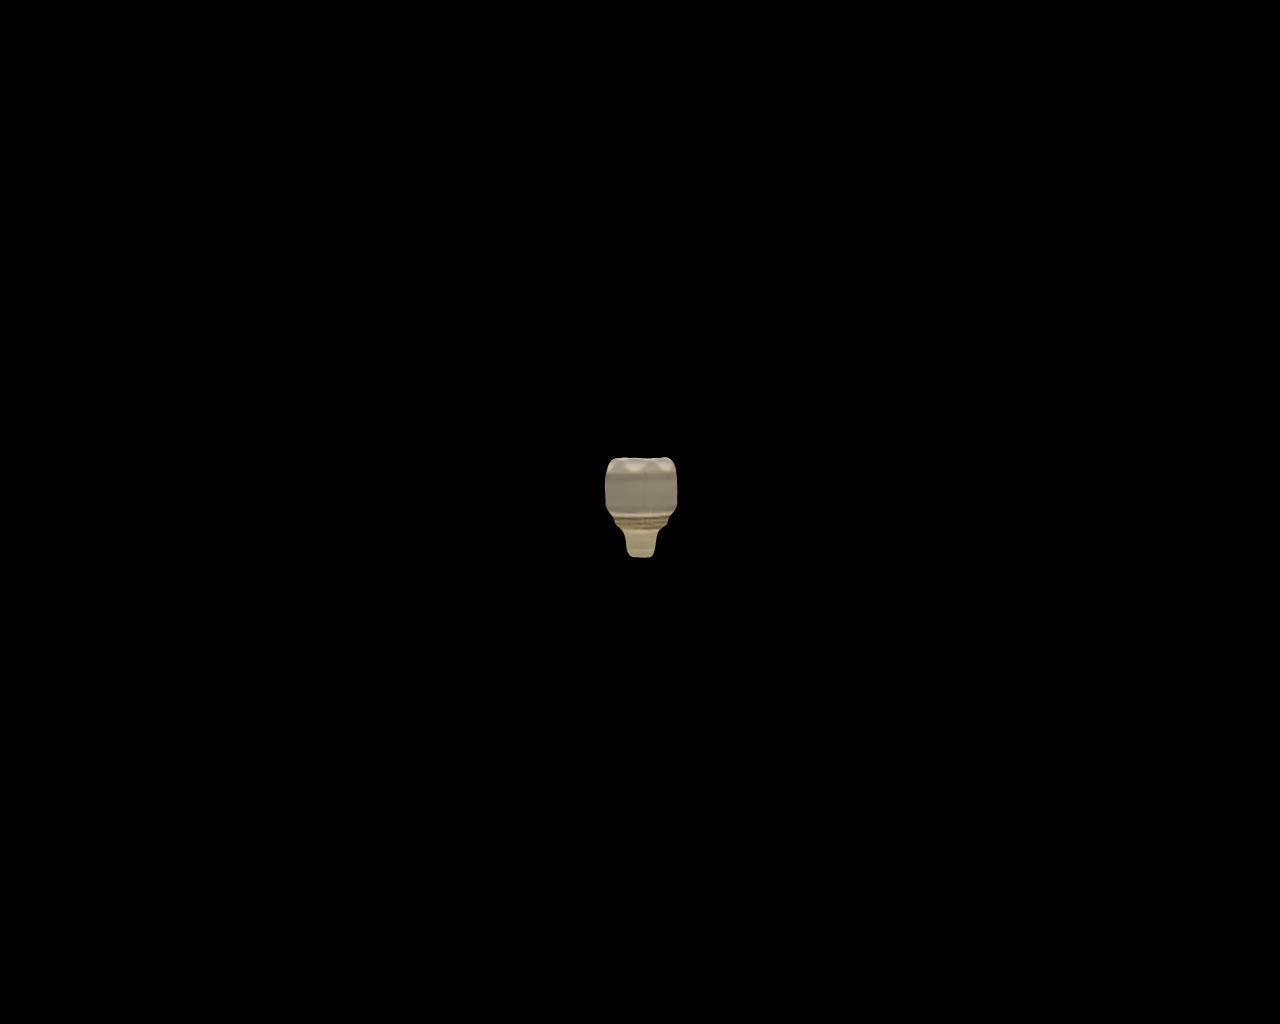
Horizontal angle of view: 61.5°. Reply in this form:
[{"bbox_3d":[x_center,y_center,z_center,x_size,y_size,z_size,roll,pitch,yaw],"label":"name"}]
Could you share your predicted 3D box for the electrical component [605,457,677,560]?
[{"bbox_3d":[0.001,-0.003,0.650,0.043,0.062,0.043,0,2,0],"label":"electrical component"}]
